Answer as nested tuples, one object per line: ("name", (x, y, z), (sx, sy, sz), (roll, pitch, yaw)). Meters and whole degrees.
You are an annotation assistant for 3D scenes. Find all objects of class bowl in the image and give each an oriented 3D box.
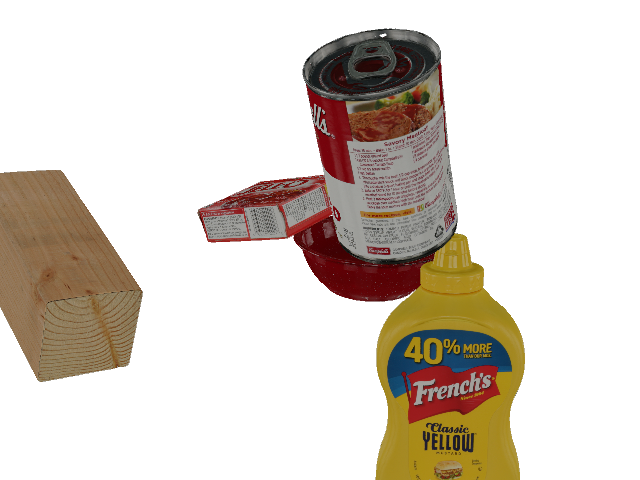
("bowl", (0.052, 0.022, 1.105), (0.162, 0.055, 0.162), (1, 18, -1))

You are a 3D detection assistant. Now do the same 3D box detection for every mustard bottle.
("mustard bottle", (0.085, 0.090, 0.700), (0.096, 0.192, 0.058), (1, 12, 8))

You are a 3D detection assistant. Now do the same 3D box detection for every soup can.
("soup can", (0.033, -0.047, 0.545), (0.068, 0.102, 0.068), (-8, 36, 6))

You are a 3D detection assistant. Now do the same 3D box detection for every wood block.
("wood block", (-0.253, 0.026, 1.002), (0.090, 0.091, 0.206), (-7, 38, -34))

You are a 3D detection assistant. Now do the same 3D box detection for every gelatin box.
("gelatin box", (-0.036, -0.025, 0.804), (0.089, 0.030, 0.073), (-2, 18, 43))
